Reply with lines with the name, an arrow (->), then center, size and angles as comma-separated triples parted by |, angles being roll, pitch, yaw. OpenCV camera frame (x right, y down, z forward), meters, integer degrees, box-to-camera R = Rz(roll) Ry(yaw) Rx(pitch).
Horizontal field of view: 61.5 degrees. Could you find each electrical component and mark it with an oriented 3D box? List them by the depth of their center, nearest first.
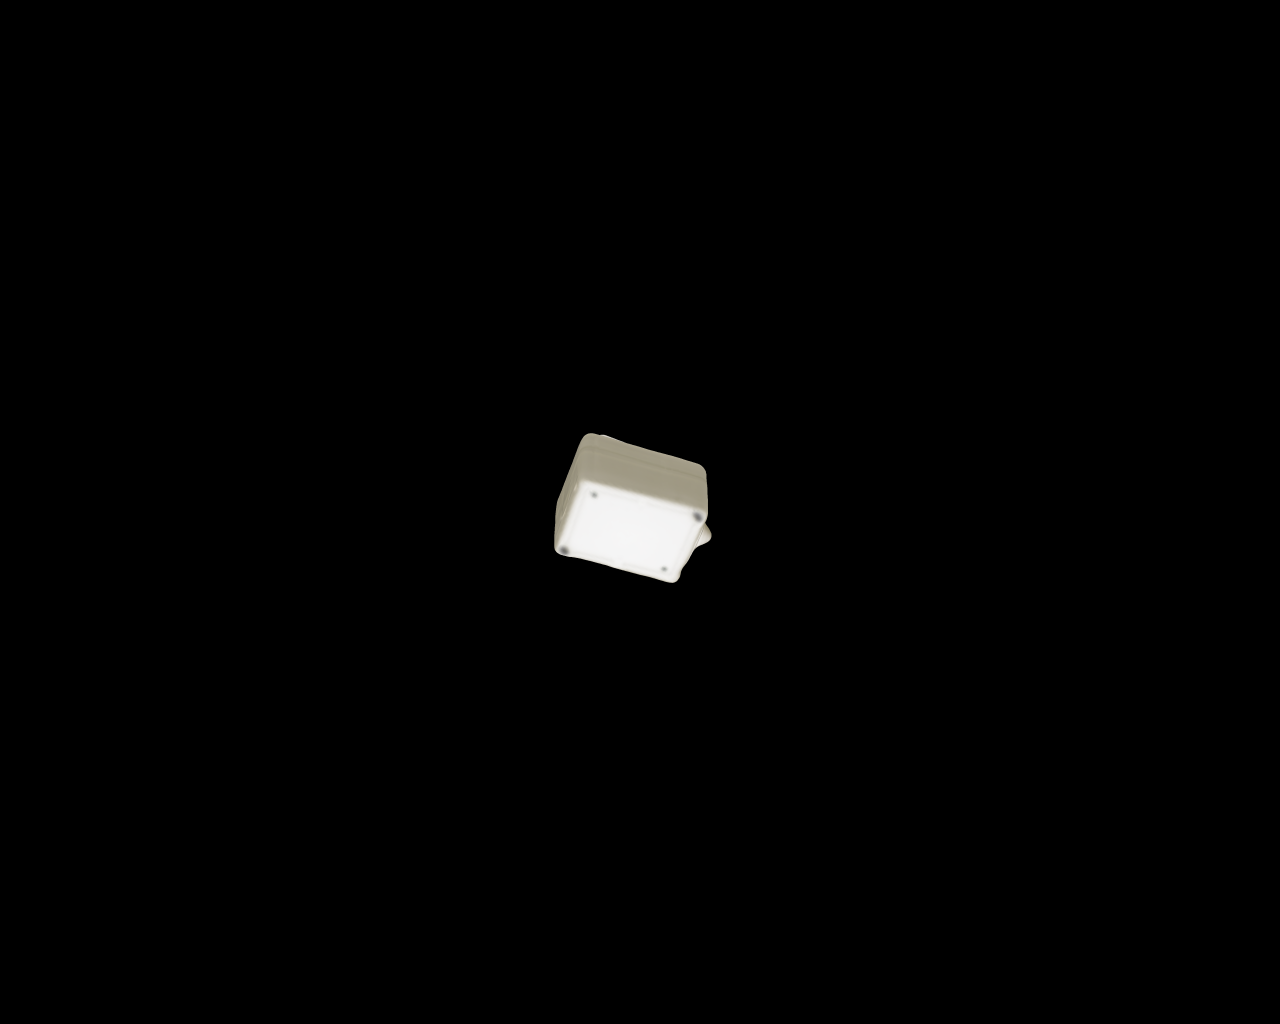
electrical component -> 0.001, -0.003, 0.650 | 0.096, 0.061, 0.061 | 15, 36, -11
